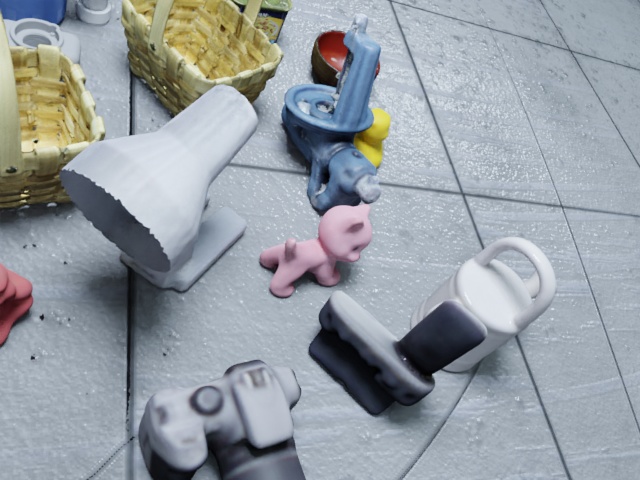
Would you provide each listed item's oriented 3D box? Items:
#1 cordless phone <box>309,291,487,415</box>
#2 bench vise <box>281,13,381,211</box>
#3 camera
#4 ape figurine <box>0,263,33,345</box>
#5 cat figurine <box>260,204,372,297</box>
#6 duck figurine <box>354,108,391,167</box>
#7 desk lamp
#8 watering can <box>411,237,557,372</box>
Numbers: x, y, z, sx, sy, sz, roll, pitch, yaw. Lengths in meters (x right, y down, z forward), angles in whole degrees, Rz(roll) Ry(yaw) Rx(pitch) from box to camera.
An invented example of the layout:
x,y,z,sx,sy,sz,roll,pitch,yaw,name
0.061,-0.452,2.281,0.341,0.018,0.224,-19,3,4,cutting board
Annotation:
x,y,z,sx,sy,sz,roll,pitch,yaw,name
0.080,0.089,0.593,0.147,0.185,0.094,40,49,5,cordless phone
0.042,-0.156,0.729,0.122,0.219,0.207,-29,73,-38,bench vise
-0.070,0.187,0.503,0.143,0.100,0.136,-8,61,-31,camera
-0.291,0.049,0.498,0.078,0.092,0.076,-20,67,-36,ape figurine
0.006,0.002,0.664,0.128,0.117,0.067,-13,63,-33,cat figurine
0.067,-0.150,0.827,0.077,0.086,0.105,40,49,5,duck figurine
-0.143,-0.042,0.558,0.118,0.213,0.203,37,49,3,desk lamp
0.199,0.066,0.664,0.101,0.194,0.173,47,50,11,watering can
